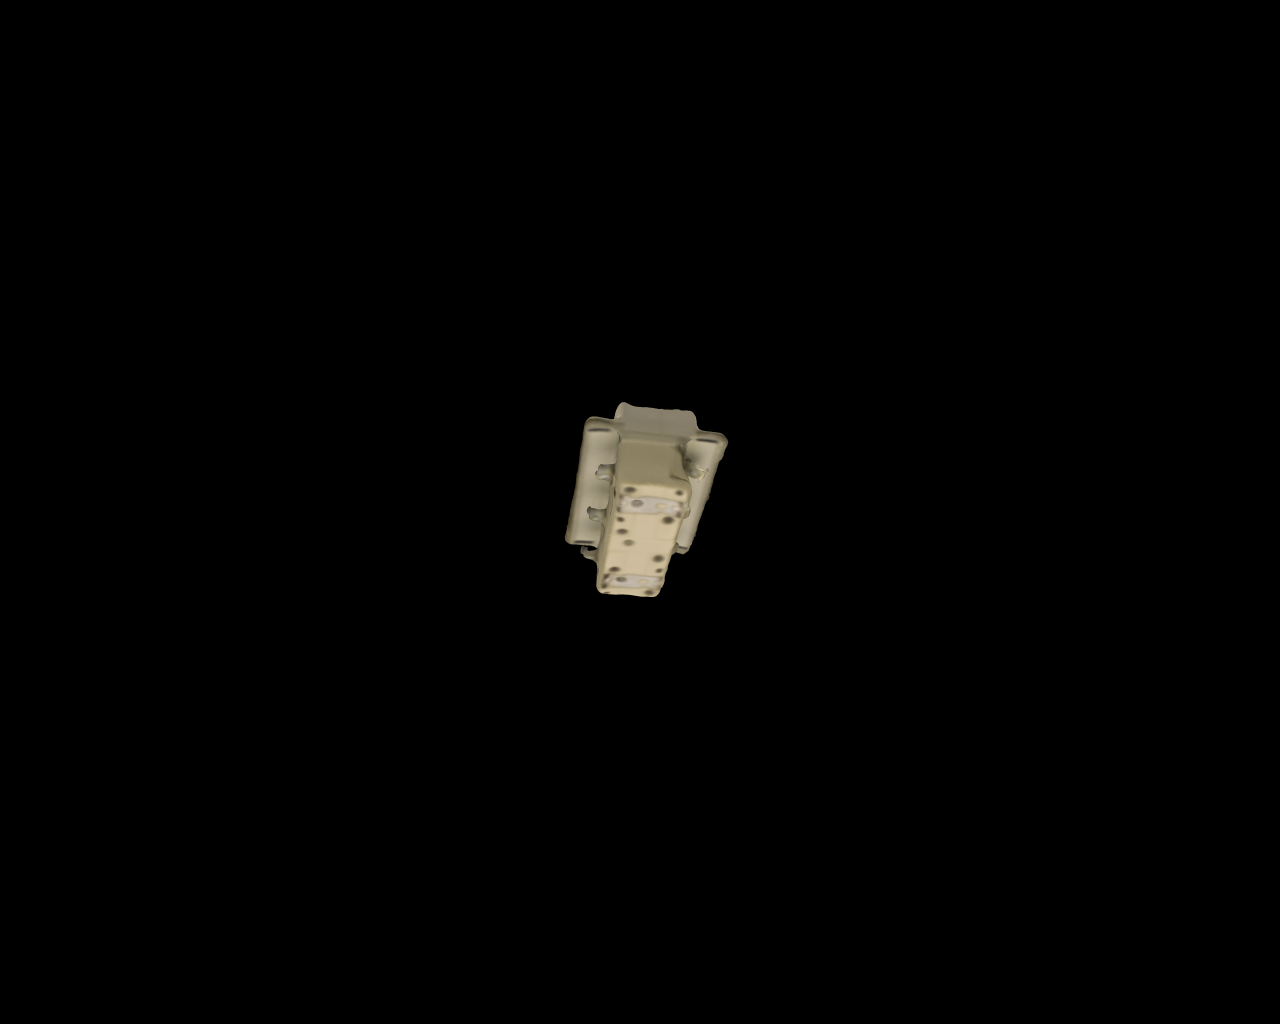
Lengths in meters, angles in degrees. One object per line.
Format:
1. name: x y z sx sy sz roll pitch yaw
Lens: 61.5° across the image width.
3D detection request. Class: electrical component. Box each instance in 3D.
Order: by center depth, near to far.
1. electrical component: 0.001 -0.003 0.650 0.079 0.063 0.121 5 -36 -8
